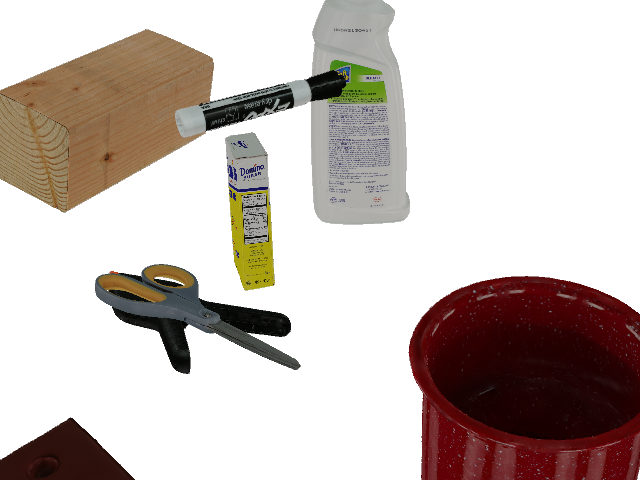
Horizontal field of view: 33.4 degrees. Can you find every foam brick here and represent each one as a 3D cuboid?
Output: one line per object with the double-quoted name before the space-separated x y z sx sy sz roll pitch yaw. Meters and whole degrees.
"foam brick" -0.109 0.130 0.482 0.052 0.051 0.078 -31 44 -31

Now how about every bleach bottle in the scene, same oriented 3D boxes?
"bleach bottle" 0.042 -0.138 1.036 0.102 0.251 0.068 -2 32 -5

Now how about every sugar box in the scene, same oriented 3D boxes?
"sugar box" -0.089 -0.037 1.331 0.048 0.176 0.093 -9 24 -10

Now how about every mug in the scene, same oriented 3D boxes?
"mug" 0.091 0.074 0.402 0.117 0.081 0.093 5 36 10

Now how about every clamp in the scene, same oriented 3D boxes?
"clamp" -0.159 0.081 1.134 0.210 0.036 0.164 18 21 28

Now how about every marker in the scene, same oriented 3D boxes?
"marker" -0.038 -0.093 0.719 0.121 0.020 0.020 -18 6 -19

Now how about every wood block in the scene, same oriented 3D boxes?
"wood block" -0.201 -0.120 1.018 0.090 0.091 0.205 26 37 21

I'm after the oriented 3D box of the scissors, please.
"scissors" -0.092 0.058 0.888 0.202 0.016 0.096 16 23 18
